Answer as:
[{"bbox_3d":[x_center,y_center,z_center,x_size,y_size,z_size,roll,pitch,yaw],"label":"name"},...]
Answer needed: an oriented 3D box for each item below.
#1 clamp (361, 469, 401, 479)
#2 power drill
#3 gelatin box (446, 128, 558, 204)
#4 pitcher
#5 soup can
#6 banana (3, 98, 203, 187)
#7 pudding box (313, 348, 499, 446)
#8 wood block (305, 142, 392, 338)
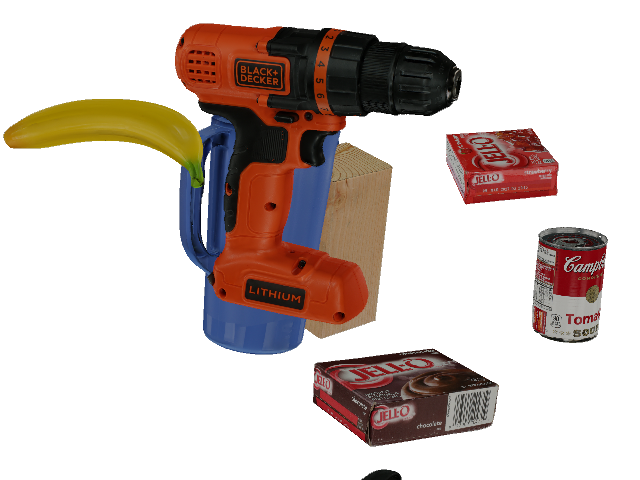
[{"bbox_3d":[-0.031,0.203,0.634,0.210,0.036,0.164,-5,28,1],"label":"clamp"},{"bbox_3d":[-0.004,-0.043,0.685,0.185,0.188,0.057,11,23,22],"label":"power drill"},{"bbox_3d":[0.143,-0.061,0.853,0.073,0.030,0.089,-5,25,-1],"label":"gelatin box"},{"bbox_3d":[-0.067,-0.009,1.110,0.149,0.243,0.145,7,12,2],"label":"pitcher"},{"bbox_3d":[0.251,0.045,1.082,0.068,0.102,0.068,1,17,0],"label":"soup can"},{"bbox_3d":[-0.180,-0.095,0.930,0.198,0.037,0.069,11,48,19],"label":"banana"},{"bbox_3d":[0.063,0.116,0.808,0.113,0.039,0.090,-1,14,-28],"label":"pudding box"},{"bbox_3d":[0.015,0.000,1.278,0.090,0.206,0.090,-15,32,-34],"label":"wood block"}]
